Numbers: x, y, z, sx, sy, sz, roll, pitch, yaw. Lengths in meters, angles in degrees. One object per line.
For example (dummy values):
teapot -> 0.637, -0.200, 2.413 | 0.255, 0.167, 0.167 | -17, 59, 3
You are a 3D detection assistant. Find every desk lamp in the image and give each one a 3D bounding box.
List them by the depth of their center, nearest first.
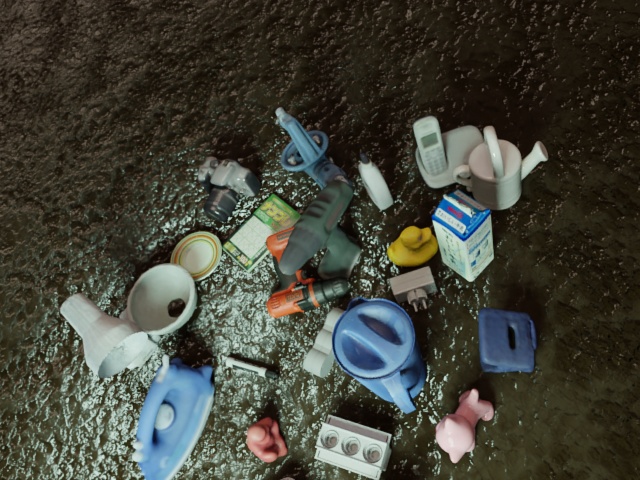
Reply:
desk lamp -> -0.433, 0.200, 1.196 | 0.202, 0.214, 0.118 | 36, 79, 31

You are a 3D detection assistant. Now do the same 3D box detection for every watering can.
watering can -> 0.351, -0.152, 1.125 | 0.173, 0.194, 0.100 | -29, 58, 3

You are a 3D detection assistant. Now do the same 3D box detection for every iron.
iron -> -0.307, 0.352, 1.114 | 0.118, 0.142, 0.258 | 6, 66, 22

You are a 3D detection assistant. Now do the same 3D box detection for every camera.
camera -> -0.238, -0.123, 1.367 | 0.142, 0.101, 0.137 | 17, 70, 26

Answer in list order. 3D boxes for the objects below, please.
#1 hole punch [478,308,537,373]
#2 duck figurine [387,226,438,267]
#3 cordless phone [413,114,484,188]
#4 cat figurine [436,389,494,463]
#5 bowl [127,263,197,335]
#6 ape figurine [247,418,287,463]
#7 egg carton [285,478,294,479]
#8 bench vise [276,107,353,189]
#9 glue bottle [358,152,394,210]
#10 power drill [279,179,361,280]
hole punch -> 0.332, 0.176, 1.018 | 0.101, 0.091, 0.108 | -5, 62, 17
duck figurine -> 0.184, 0.005, 1.163 | 0.104, 0.086, 0.077 | -19, 59, 9
cordless phone -> 0.266, -0.201, 1.185 | 0.147, 0.185, 0.094 | -24, 58, 6
cat figurine -> 0.238, 0.309, 0.964 | 0.067, 0.118, 0.128 | 25, 73, 28
bowl -> -0.338, 0.141, 1.277 | 0.167, 0.075, 0.167 | -8, 61, 15
ape figurine -> -0.107, 0.369, 1.066 | 0.076, 0.092, 0.078 | 5, 65, 21
egg carton -> -0.074, 0.499, 0.999 | 0.107, 0.070, 0.150 | 34, 78, 30
bench vise -> -0.011, -0.196, 1.257 | 0.206, 0.220, 0.121 | 24, 73, 28
glue bottle -> 0.109, -0.134, 1.211 | 0.037, 0.173, 0.078 | -35, 58, -1
power drill -> 0.011, 0.004, 1.150 | 0.075, 0.209, 0.230 | 17, 70, 26
